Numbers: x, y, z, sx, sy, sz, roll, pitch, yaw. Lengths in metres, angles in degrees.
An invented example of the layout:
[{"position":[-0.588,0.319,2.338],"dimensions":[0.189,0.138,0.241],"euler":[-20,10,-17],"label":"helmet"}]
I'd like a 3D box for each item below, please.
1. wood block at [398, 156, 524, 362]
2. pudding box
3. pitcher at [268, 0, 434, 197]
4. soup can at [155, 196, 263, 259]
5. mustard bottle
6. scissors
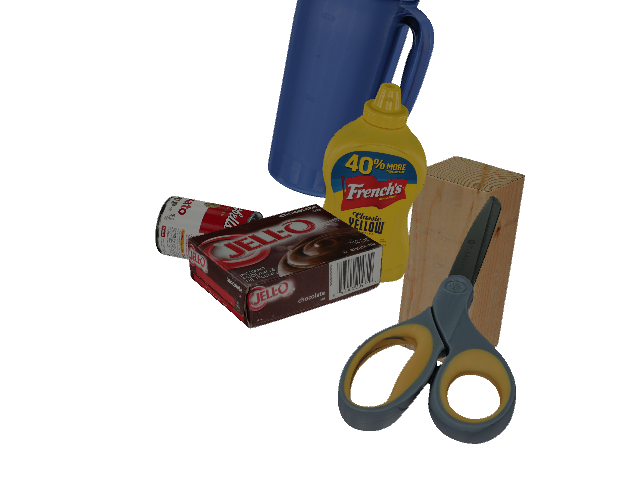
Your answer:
[{"position":[0.153,0.023,1.180],"dimensions":[0.090,0.206,0.090],"euler":[20,25,32],"label":"wood block"},{"position":[-0.026,0.015,0.763],"dimensions":[0.113,0.039,0.090],"euler":[-14,29,-30],"label":"pudding box"},{"position":[0.025,-0.171,1.192],"dimensions":[0.145,0.243,0.149],"euler":[10,22,-11],"label":"pitcher"},{"position":[-0.120,-0.007,1.165],"dimensions":[0.102,0.068,0.068],"euler":[11,3,15],"label":"soup can"},{"position":[0.048,-0.055,0.997],"dimensions":[0.096,0.192,0.058],"euler":[9,28,-2],"label":"mustard bottle"},{"position":[0.086,0.040,0.574],"dimensions":[0.096,0.016,0.201],"euler":[23,45,29],"label":"scissors"}]
